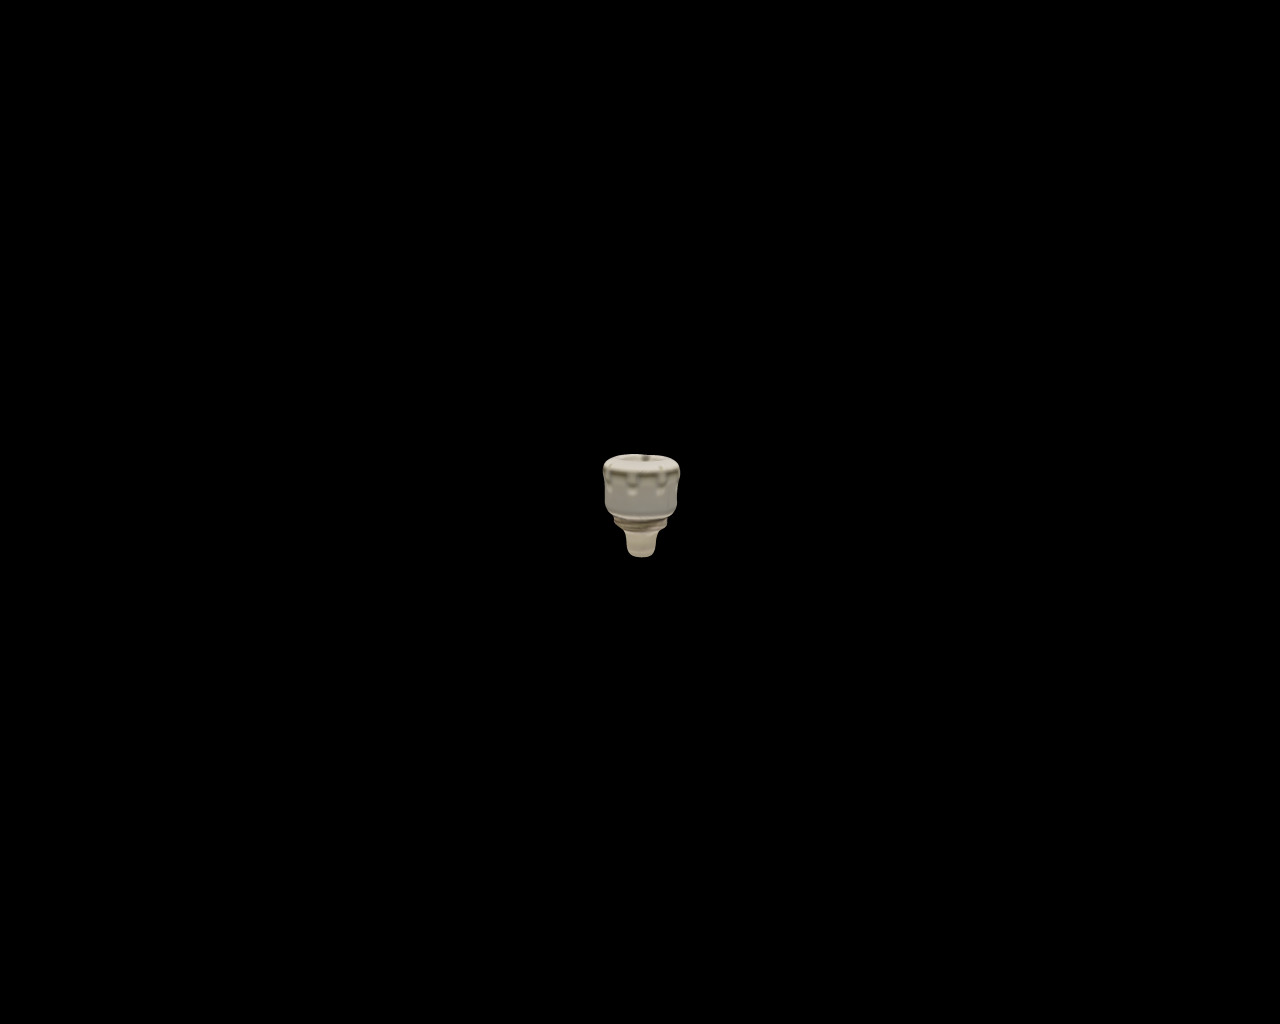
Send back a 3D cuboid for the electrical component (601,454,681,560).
[{"bbox_3d":[0.001,-0.003,0.650,0.048,0.062,0.048,0,12,0],"label":"electrical component"}]
